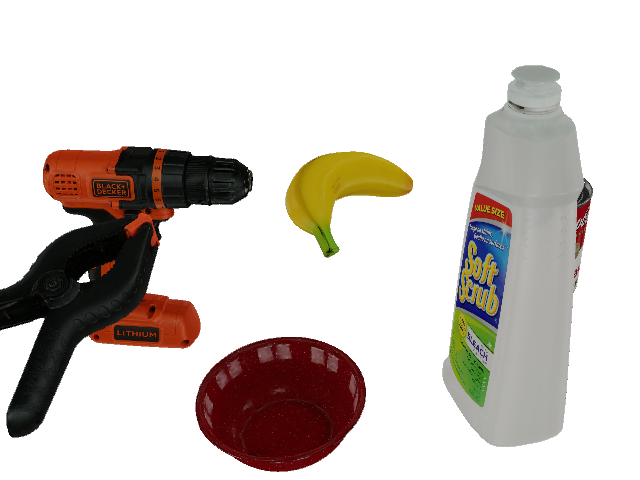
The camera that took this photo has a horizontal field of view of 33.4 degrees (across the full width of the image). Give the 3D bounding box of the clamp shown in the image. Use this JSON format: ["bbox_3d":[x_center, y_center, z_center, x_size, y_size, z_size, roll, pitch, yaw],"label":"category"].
[{"bbox_3d":[-0.180,0.039,0.691,0.120,0.039,0.171,27,54,19],"label":"clamp"}]

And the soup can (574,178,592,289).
[{"bbox_3d":[0.201,-0.004,0.953,0.068,0.102,0.068,0,33,0],"label":"soup can"}]

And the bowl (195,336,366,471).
[{"bbox_3d":[-0.035,0.165,1.014,0.162,0.055,0.162,-5,37,3],"label":"bowl"}]

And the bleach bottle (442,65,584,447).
[{"bbox_3d":[0.125,0.007,0.689,0.068,0.251,0.103,-9,31,-12],"label":"bleach bottle"}]

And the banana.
[{"bbox_3d":[0.018,-0.040,0.860,0.037,0.069,0.197,-34,2,30],"label":"banana"}]

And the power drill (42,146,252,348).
[{"bbox_3d":[-0.150,0.005,0.964,0.184,0.188,0.057,4,26,7],"label":"power drill"}]
